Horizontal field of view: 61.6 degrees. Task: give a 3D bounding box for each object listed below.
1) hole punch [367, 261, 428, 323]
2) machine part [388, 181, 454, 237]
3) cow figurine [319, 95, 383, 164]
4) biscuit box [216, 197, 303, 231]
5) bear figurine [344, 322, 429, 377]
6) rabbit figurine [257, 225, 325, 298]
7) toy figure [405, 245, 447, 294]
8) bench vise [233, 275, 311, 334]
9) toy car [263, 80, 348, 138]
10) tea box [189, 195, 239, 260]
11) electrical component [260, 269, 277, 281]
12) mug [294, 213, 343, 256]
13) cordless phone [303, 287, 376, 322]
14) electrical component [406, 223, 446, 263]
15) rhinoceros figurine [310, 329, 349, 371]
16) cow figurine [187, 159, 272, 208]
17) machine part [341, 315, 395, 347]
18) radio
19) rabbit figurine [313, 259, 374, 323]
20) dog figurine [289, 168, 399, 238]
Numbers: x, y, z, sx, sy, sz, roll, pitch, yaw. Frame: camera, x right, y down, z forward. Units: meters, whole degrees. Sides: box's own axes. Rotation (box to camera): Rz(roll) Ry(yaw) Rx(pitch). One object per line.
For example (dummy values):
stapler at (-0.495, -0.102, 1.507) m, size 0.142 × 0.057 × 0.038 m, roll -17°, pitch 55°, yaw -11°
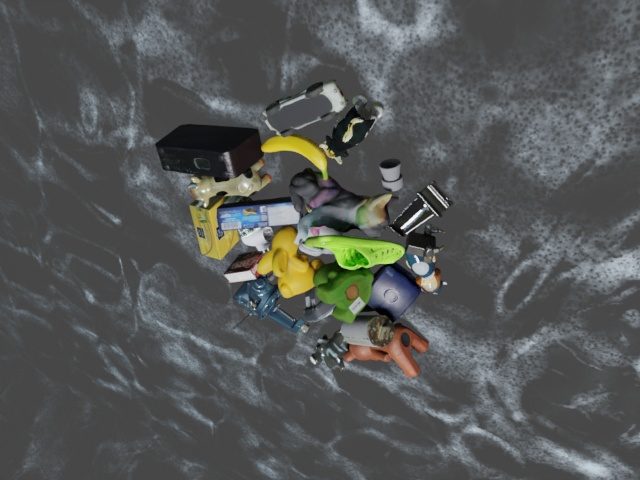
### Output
hole punch at (0.174, 0.125, 1.311) m, size 0.142 × 0.092 × 0.115 m, roll 40°, pitch 133°, yaw 0°
machine part at (0.209, -0.057, 1.141) m, size 0.139 × 0.039 × 0.084 m, roll -38°, pitch 108°, yaw 19°
cow figurine at (0.052, -0.208, 1.090) m, size 0.068 × 0.098 × 0.167 m, roll 35°, pitch 138°, yaw -8°
biscuit box at (-0.145, -0.063, 1.295) m, size 0.203 × 0.063 × 0.059 m, roll -5°, pitch 106°, yaw 5°
bear figurine at (0.169, 0.294, 1.436) m, size 0.132 × 0.120 × 0.196 m, roll 46°, pitch 137°, yaw -16°
rabbit figurine at (-0.085, 0.050, 1.377) m, size 0.122 × 0.162 × 0.173 m, roll 5°, pitch 112°, yaw 43°
toy figure at (0.243, 0.071, 1.243) m, size 0.064 × 0.058 × 0.154 m, roll 3°, pitch 131°, yaw 49°
bench vise at (-0.138, 0.199, 1.544) m, size 0.241 × 0.129 × 0.223 m, roll 33°, pitch 139°, yaw 8°
toy car at (-0.035, -0.272, 1.120) m, size 0.202 × 0.056 × 0.073 m, roll -11°, pitch 126°, yaw 39°
tea box at (-0.279, -0.044, 1.433) m, size 0.068 × 0.098 × 0.169 m, roll 16°, pitch 135°, yaw 21°
electrical component at (-0.117, 0.066, 1.454) m, size 0.021 × 0.094 × 0.063 m, roll 41°, pitch 180°, yaw 41°
mug at (-0.003, -0.004, 1.299) m, size 0.107 × 0.110 × 0.080 m, roll 21°, pitch 127°, yaw -4°
cordless phone at (0.057, 0.175, 1.429) m, size 0.184 × 0.088 × 0.146 m, roll 3°, pitch 169°, yaw -14°
electrical component at (0.228, 0.003, 1.168) m, size 0.078 × 0.102 × 0.045 m, roll 18°, pitch 130°, yaw 4°
rhinoceros figurine at (0.039, 0.322, 1.570) m, size 0.112 × 0.073 × 0.190 m, roll 37°, pitch 136°, yaw -4°
cow figurine at (-0.232, -0.137, 1.303) m, size 0.195 × 0.127 × 0.085 m, roll 1°, pitch 124°, yaw 27°
machine part at (0.117, 0.224, 1.340) m, size 0.079 × 0.079 × 0.243 m, roll 43°, pitch 161°, yaw -8°
radio at (-0.260, -0.209, 1.254) m, size 0.230 × 0.131 × 0.073 m, roll 8°, pitch 128°, yaw 26°
rabbit figurine at (0.044, 0.092, 1.298) m, size 0.121 × 0.159 × 0.170 m, roll 42°, pitch 172°, yaw -30°
dog figurine at (0.057, -0.087, 1.185) m, size 0.219 × 0.108 × 0.191 m, roll -16°, pitch 80°, yaw 17°
